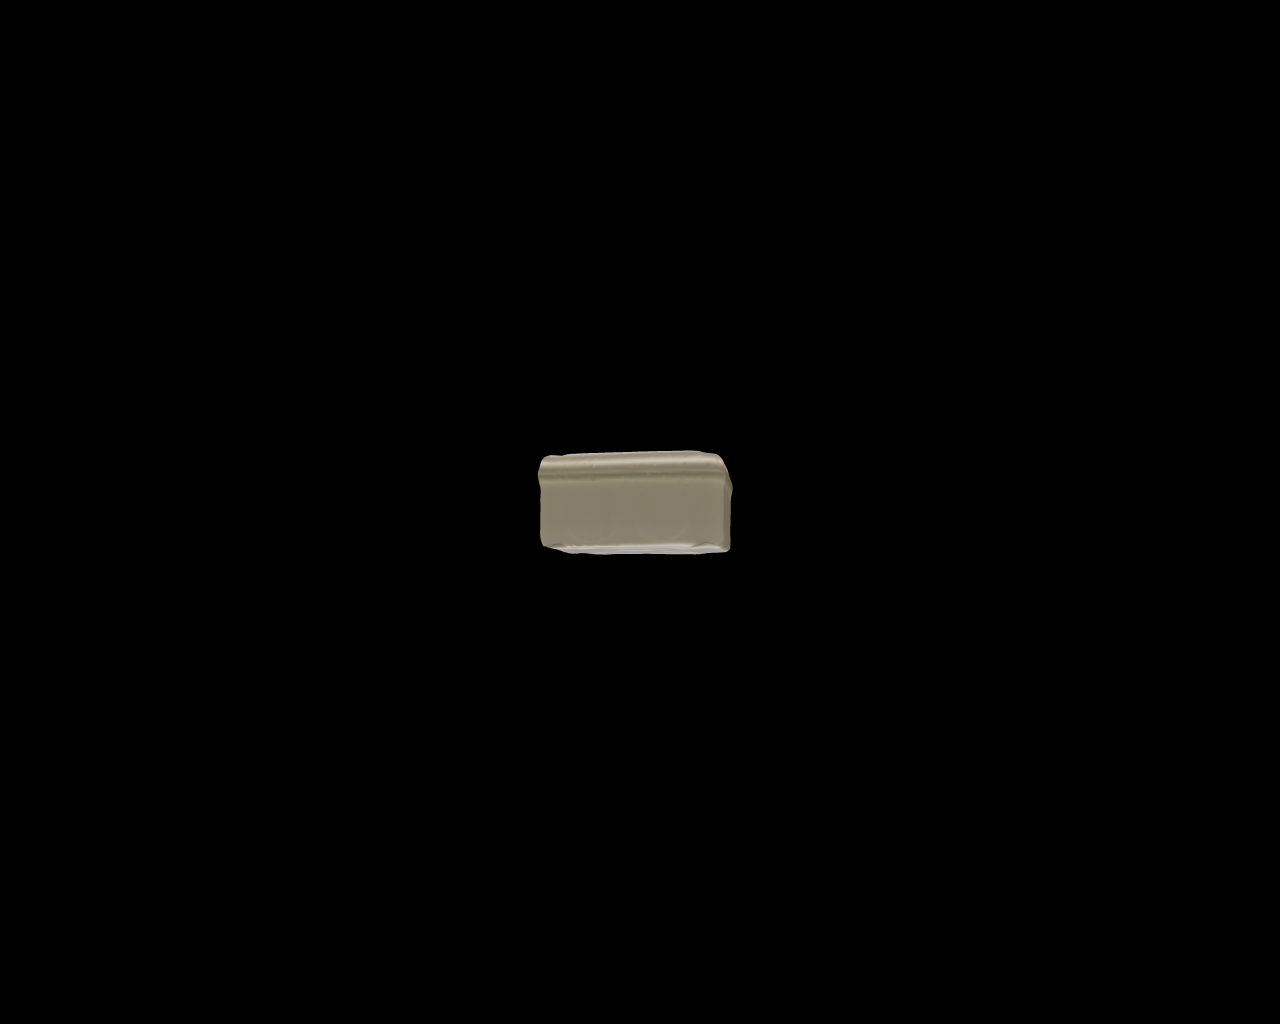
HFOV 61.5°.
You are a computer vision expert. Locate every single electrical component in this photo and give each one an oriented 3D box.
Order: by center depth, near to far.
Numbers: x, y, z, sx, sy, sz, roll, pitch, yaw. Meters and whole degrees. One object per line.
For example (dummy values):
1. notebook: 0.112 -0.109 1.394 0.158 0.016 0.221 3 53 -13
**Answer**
1. electrical component: 0.001 -0.003 0.650 0.109 0.056 0.108 -1 -4 7
